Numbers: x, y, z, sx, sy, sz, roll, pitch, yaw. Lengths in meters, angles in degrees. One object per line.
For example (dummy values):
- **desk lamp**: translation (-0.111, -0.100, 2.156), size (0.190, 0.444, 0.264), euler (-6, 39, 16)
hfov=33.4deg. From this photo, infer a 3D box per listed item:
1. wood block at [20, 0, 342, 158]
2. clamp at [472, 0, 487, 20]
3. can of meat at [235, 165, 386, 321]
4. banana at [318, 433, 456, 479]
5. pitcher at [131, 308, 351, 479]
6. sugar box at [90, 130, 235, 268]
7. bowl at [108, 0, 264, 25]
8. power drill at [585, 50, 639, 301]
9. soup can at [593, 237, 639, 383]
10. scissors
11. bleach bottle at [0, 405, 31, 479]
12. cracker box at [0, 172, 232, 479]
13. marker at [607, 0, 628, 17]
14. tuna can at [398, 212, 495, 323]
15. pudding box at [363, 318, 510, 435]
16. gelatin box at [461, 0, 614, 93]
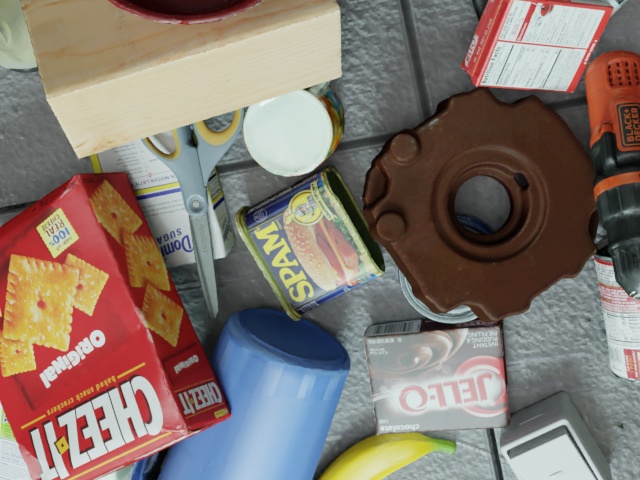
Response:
- **wood block**: translation (-0.095, -0.145, 0.769), size (0.206, 0.091, 0.090), euler (-18, 69, -5)
- **clamp**: translation (0.148, -0.241, 0.764), size (0.164, 0.036, 0.210), euler (20, 112, -3)
- **can of meat**: translation (-0.006, 0.001, 0.860), size (0.084, 0.057, 0.102), euler (-27, 100, 15)
- **banana**: translation (0.028, 0.225, 0.929), size (0.069, 0.037, 0.198), euler (43, 110, -3)
- **pitcher**: translation (-0.072, 0.179, 0.897), size (0.149, 0.145, 0.243), euler (19, 106, -7)
- **sugar box**: translation (-0.136, -0.065, 0.874), size (0.093, 0.048, 0.176), euler (-10, 107, 12)
- **bowl**: translation (-0.083, -0.203, 0.708), size (0.162, 0.055, 0.162), euler (0, 73, 1)
- **power drill**: translation (0.284, -0.051, 0.740), size (0.187, 0.057, 0.184), euler (-3, 71, 2)
- **soup can**: translation (0.249, 0.050, 0.815), size (0.068, 0.068, 0.102), euler (-8, 105, 14)
- **scissors**: translation (-0.083, -0.043, 0.842), size (0.096, 0.016, 0.202), euler (-22, 104, 2)
- **bleach bottle**: translation (-0.243, 0.180, 0.959), size (0.102, 0.068, 0.251), euler (8, 105, 10)
- **cracker box**: translation (-0.188, 0.076, 0.843), size (0.164, 0.072, 0.214), euler (-28, 81, 27)
- **marker**: translation (0.245, -0.207, 0.766), size (0.020, 0.020, 0.121), euler (45, 110, -4)
- **tuna can**: translation (0.106, 0.023, 0.855), size (0.086, 0.033, 0.086), euler (3, 107, 11)
- **pudding box**: translation (0.097, 0.111, 0.880), size (0.113, 0.039, 0.090), euler (-5, 105, 13)
- **gelatin box**: translation (0.155, -0.146, 0.766), size (0.089, 0.030, 0.073), euler (1, 130, -23)
